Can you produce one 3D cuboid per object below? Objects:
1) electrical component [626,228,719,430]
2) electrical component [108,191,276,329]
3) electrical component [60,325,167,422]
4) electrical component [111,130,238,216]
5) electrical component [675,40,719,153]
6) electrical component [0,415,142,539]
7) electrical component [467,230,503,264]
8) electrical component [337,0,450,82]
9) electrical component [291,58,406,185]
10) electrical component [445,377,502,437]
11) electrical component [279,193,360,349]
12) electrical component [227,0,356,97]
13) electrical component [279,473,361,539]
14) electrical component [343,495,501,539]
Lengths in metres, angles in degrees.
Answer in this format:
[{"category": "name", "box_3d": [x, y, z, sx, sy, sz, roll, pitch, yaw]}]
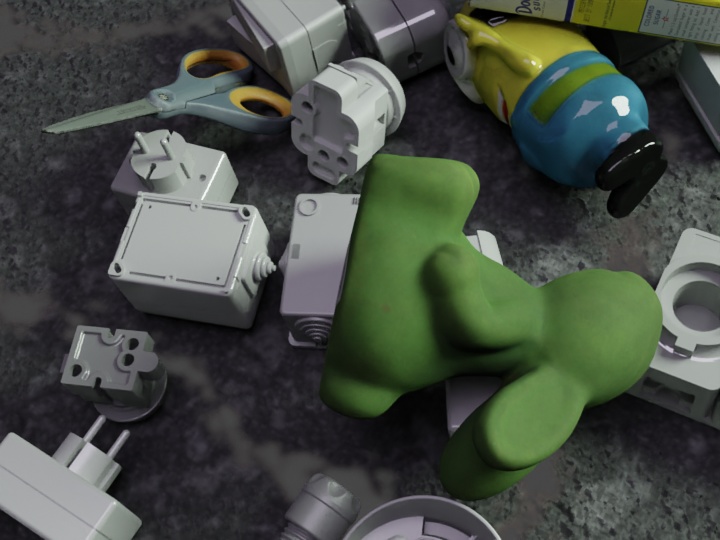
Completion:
[{"category": "electrical component", "box_3d": [0.235, 0.047, 0.593, 0.150, 0.061, 0.089, 21, 68, 18]}, {"category": "electrical component", "box_3d": [-0.096, -0.003, 0.670, 0.096, 0.061, 0.061, 8, 65, 15]}, {"category": "electrical component", "box_3d": [-0.145, 0.063, 0.647, 0.066, 0.055, 0.048, 5, 64, 11]}, {"category": "electrical component", "box_3d": [-0.125, -0.065, 0.699, 0.066, 0.076, 0.047, 15, 66, 16]}, {"category": "electrical component", "box_3d": [0.268, -0.129, 0.682, 0.113, 0.057, 0.078, -19, 62, -1]}, {"category": "electrical component", "box_3d": [-0.165, 0.120, 0.626, 0.083, 0.047, 0.075, 27, 70, 20]}, {"category": "electrical component", "box_3d": [0.071, 0.004, 0.654, 0.040, 0.040, 0.046, -11, 56, 3]}, {"category": "electrical component", "box_3d": [0.024, -0.182, 0.749, 0.059, 0.053, 0.095, -25, 62, -5]}, {"category": "electrical component", "box_3d": [-0.007, -0.103, 0.705, 0.058, 0.078, 0.057, 28, 52, 22]}, {"category": "electrical component", "box_3d": [0.089, 0.067, 0.614, 0.077, 0.047, 0.065, -4, 61, 7]}, {"category": "electrical component", "box_3d": [0.000, 0.000, 0.662, 0.100, 0.048, 0.099, 1, 64, 10]}, {"category": "electrical component", "box_3d": [-0.056, -0.176, 0.752, 0.061, 0.061, 0.096, -33, 62, -10]}, {"category": "electrical component", "box_3d": [-0.028, 0.146, 0.598, 0.035, 0.035, 0.061, 30, 74, 21]}, {"category": "electrical component", "box_3d": [0.031, 0.172, 0.558, 0.099, 0.064, 0.099, -4, 62, 7]}]
